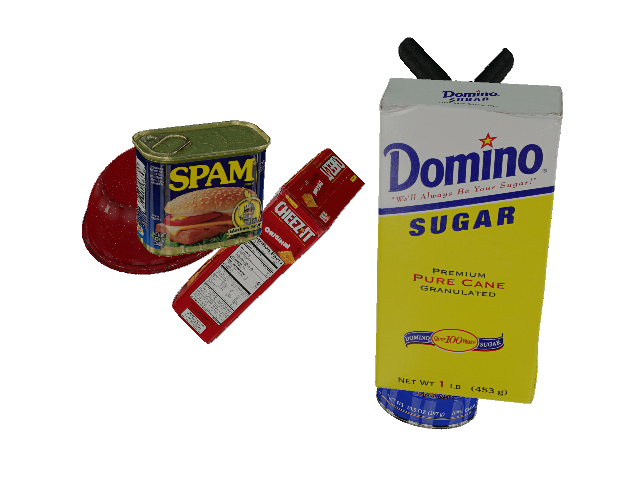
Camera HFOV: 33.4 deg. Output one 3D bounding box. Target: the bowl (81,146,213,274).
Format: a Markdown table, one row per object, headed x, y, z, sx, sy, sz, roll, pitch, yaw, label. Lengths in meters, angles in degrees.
| x | y | z | sx | sy | sz | roll | pitch | yaw | label |
| --- | --- | --- | --- | --- | --- | --- | --- | --- | --- |
| -0.158 | -0.044 | 1.020 | 0.162 | 0.162 | 0.055 | 0 | -43 | 12 | bowl |

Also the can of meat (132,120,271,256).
| x | y | z | sx | sy | sz | roll | pitch | yaw | label |
| --- | --- | --- | --- | --- | --- | --- | --- | --- | --- |
| -0.092 | -0.040 | 0.822 | 0.101 | 0.084 | 0.057 | -9 | 30 | -25 | can of meat |

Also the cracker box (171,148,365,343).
| x | y | z | sx | sy | sz | roll | pitch | yaw | label |
| --- | --- | --- | --- | --- | --- | --- | --- | --- | --- |
| -0.061 | 0.003 | 1.232 | 0.214 | 0.072 | 0.164 | -44 | 3 | 27 | cracker box |

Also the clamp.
| x | y | z | sx | sy | sz | roll | pitch | yaw | label |
| --- | --- | --- | --- | --- | --- | --- | --- | --- | --- |
| 0.130 | -0.146 | 1.067 | 0.120 | 0.039 | 0.171 | 8 | 46 | 6 | clamp |

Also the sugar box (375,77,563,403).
| x | y | z | sx | sy | sz | roll | pitch | yaw | label |
| --- | --- | --- | --- | --- | --- | --- | --- | --- | --- |
| 0.078 | 0.003 | 0.582 | 0.093 | 0.176 | 0.048 | 4 | 30 | 11 | sugar box |

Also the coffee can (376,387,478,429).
| x | y | z | sx | sy | sz | roll | pitch | yaw | label |
| --- | --- | --- | --- | --- | --- | --- | --- | --- | --- |
| 0.114 | 0.097 | 1.042 | 0.103 | 0.140 | 0.103 | 6 | 23 | -3 | coffee can |
